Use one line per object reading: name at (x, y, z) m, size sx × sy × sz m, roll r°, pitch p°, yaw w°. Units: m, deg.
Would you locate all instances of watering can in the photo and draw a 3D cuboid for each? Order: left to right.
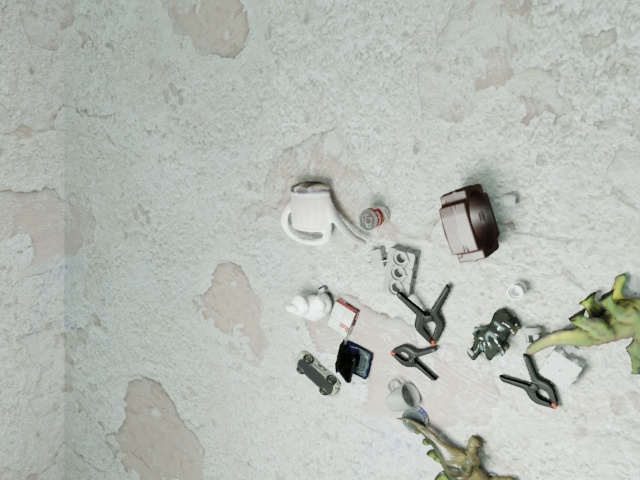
watering can at (0.005, -0.089, 1.761) m, size 0.348 × 0.105 × 0.222 m, roll 5°, pitch 103°, yaw 33°

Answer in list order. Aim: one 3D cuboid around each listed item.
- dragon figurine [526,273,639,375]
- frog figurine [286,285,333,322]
dragon figurine at (0.767, 0.247, 1.321) m, size 0.244 × 0.123 × 0.405 m, roll 48°, pitch 112°, yaw 7°
frog figurine at (-0.037, 0.239, 1.820) m, size 0.136 × 0.161 × 0.122 m, roll -18°, pitch 92°, yaw 34°
